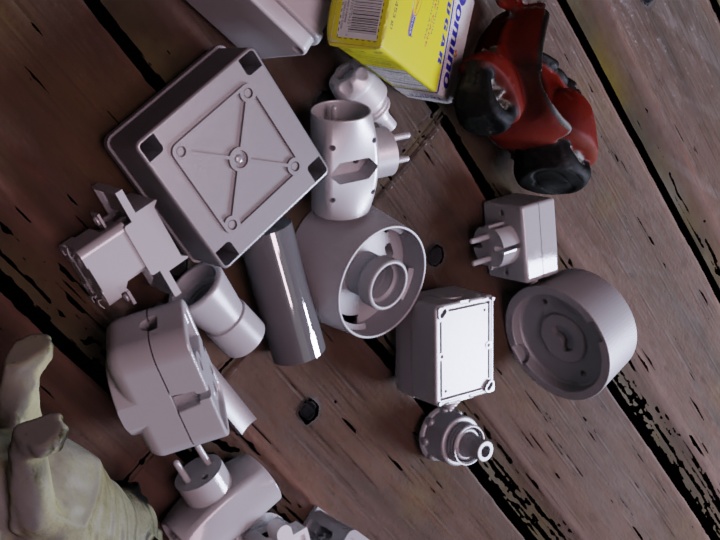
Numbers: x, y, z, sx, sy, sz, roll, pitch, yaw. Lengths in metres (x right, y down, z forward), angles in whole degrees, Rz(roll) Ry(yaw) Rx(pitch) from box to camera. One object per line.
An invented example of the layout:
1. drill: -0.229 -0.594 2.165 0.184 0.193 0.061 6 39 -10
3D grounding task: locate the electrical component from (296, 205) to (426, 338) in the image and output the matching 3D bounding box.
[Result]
1. electrical component: 0.000 0.000 0.815 0.099 0.064 0.099 -22 124 -37

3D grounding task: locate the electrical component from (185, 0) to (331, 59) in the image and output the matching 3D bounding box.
1. electrical component: -0.075 -0.193 0.699 0.113 0.078 0.057 39 72 -35

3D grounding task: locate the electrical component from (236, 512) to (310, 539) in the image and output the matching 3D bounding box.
1. electrical component: -0.064 0.208 0.795 0.048 0.055 0.066 -25 113 -31

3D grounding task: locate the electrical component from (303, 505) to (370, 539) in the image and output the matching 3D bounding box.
1. electrical component: 0.010 0.285 0.863 0.186 0.060 0.105 44 73 -34

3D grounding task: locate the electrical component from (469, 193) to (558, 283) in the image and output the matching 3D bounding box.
1. electrical component: 0.121 -0.023 0.896 0.077 0.047 0.065 -17 108 -33

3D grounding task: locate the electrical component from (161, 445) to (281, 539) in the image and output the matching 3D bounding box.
1. electrical component: -0.106 0.158 0.763 0.077 0.043 0.079 -39 119 -25

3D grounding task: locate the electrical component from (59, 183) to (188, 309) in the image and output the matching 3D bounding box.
1. electrical component: -0.155 -0.013 0.696 0.064 0.042 0.081 -38 118 -24

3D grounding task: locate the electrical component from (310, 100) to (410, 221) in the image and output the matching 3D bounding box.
1. electrical component: 0.002 -0.083 0.783 0.079 0.043 0.077 -14 123 -24

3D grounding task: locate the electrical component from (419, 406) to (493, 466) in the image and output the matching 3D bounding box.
1. electrical component: 0.083 0.141 0.889 0.048 0.062 0.048 -8 103 -36

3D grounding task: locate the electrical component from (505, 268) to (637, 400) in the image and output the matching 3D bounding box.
1. electrical component: 0.186 0.050 0.924 0.060 0.108 0.108 -30 115 -36

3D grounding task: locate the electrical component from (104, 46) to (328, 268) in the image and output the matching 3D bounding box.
1. electrical component: -0.094 -0.076 0.720 0.108 0.056 0.108 -45 122 -21

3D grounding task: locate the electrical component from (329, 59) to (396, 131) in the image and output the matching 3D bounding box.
1. electrical component: 0.006 -0.126 0.800 0.061 0.035 0.035 46 71 -36

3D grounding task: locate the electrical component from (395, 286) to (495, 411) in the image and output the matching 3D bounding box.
1. electrical component: 0.066 0.065 0.862 0.062 0.061 0.096 -10 105 -36

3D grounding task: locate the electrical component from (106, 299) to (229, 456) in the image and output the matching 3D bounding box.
1. electrical component: -0.129 0.073 0.708 0.059 0.053 0.095 -17 126 -2

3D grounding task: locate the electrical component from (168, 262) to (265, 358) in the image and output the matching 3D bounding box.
1. electrical component: -0.096 0.031 0.749 0.044 0.044 0.065 -52 129 -17
